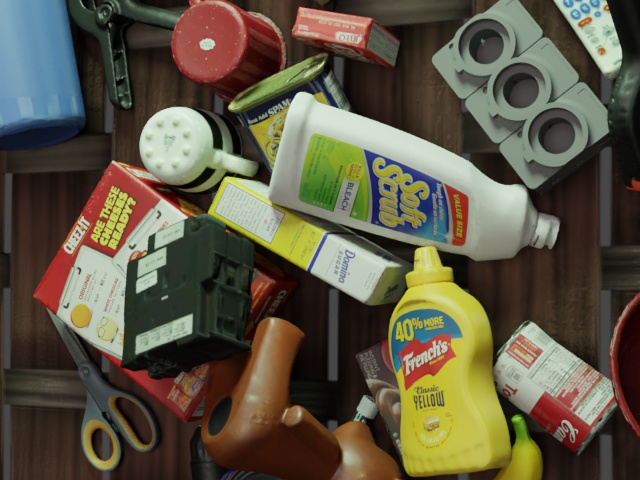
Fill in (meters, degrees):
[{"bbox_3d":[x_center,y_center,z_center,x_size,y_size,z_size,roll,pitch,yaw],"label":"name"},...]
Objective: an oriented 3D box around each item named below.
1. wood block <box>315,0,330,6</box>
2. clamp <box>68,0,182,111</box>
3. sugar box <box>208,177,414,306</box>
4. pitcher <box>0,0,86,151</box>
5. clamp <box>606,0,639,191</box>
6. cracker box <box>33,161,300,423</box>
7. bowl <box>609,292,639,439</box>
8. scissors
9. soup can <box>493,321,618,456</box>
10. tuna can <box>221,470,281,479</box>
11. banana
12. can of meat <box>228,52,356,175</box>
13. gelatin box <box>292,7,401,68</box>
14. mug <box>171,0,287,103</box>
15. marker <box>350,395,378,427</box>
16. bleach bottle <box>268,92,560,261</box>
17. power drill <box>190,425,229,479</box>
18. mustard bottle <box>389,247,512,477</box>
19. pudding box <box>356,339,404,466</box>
[{"bbox_3d":[0.050,-0.318,0.974,0.206,0.090,0.091,-33,77,16],"label":"wood block"},{"bbox_3d":[-0.201,-0.232,1.094,0.120,0.039,0.171,-34,76,15],"label":"clamp"},{"bbox_3d":[-0.007,0.001,0.979,0.176,0.093,0.048,32,100,20],"label":"sugar box"},{"bbox_3d":[-0.324,-0.218,1.104,0.145,0.149,0.243,-14,85,4],"label":"pitcher"},{"bbox_3d":[0.282,-0.145,0.876,0.036,0.164,0.210,18,118,51],"label":"clamp"},{"bbox_3d":[-0.152,0.049,1.045,0.214,0.072,0.164,35,99,20],"label":"cracker box"},{"bbox_3d":[0.293,0.114,0.853,0.162,0.055,0.162,5,69,-13],"label":"bowl"},{"bbox_3d":[-0.246,0.156,1.105,0.202,0.016,0.096,41,102,18],"label":"scissors"},{"bbox_3d":[0.199,0.124,0.906,0.102,0.068,0.068,38,101,19],"label":"soup can"},{"bbox_3d":[-0.057,0.248,0.992,0.034,0.086,0.086,-30,73,62],"label":"tuna can"},{"bbox_3d":[0.132,0.237,0.939,0.069,0.037,0.198,43,106,3],"label":"banana"},{"bbox_3d":[-0.019,-0.113,0.992,0.102,0.057,0.084,-22,112,21],"label":"can of meat"},{"bbox_3d":[0.025,-0.184,0.977,0.073,0.089,0.030,15,93,21],"label":"gelatin box"},{"bbox_3d":[-0.094,-0.194,1.028,0.093,0.081,0.117,-26,79,18],"label":"mug"},{"bbox_3d":[0.021,0.201,0.997,0.020,0.020,0.121,31,98,20],"label":"marker"},{"bbox_3d":[0.087,-0.047,0.932,0.251,0.068,0.103,16,115,2],"label":"bleach bottle"},{"bbox_3d":[-0.160,0.276,1.044,0.188,0.057,0.184,-8,84,21],"label":"power drill"},{"bbox_3d":[0.103,0.100,0.905,0.096,0.058,0.191,-18,74,45],"label":"mustard bottle"},{"bbox_3d":[0.096,0.134,0.961,0.090,0.039,0.113,-28,78,17],"label":"pudding box"}]
